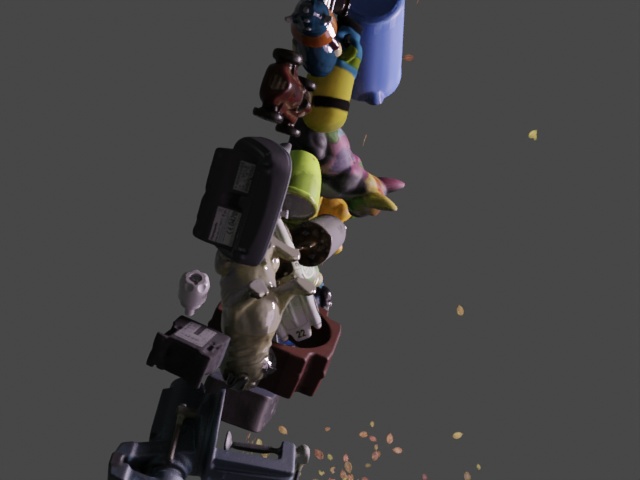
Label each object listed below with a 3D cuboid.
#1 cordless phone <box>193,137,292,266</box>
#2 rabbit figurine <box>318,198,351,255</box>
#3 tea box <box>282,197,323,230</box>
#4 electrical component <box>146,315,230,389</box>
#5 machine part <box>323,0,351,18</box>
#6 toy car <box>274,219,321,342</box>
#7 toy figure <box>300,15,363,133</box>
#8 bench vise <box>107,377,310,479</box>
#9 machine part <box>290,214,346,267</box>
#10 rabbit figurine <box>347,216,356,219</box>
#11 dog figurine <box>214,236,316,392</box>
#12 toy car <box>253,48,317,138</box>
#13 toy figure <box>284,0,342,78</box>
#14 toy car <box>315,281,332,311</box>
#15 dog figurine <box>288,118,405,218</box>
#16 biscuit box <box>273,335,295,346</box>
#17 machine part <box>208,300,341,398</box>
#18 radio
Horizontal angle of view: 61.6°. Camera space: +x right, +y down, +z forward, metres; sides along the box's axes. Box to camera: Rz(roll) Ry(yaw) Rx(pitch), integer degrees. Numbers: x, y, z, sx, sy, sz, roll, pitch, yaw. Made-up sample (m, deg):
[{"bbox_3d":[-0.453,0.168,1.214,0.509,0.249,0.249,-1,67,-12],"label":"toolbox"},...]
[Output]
[{"bbox_3d":[-0.079,-0.059,0.677,0.184,0.089,0.146,-66,175,-74],"label":"cordless phone"},{"bbox_3d":[-0.002,-0.036,1.228,0.173,0.162,0.121,-42,139,17],"label":"rabbit figurine"},{"bbox_3d":[-0.056,-0.032,1.071,0.170,0.068,0.098,-60,170,-63],"label":"tea box"},{"bbox_3d":[-0.154,0.132,0.670,0.047,0.075,0.119,-67,171,12],"label":"electrical component"},{"bbox_3d":[0.014,-0.345,0.755,0.139,0.039,0.084,-53,155,-64],"label":"machine part"},{"bbox_3d":[-0.061,0.054,0.807,0.056,0.073,0.201,40,29,-86],"label":"toy car"},{"bbox_3d":[0.021,-0.260,0.854,0.082,0.089,0.180,28,85,-78],"label":"toy figure"},{"bbox_3d":[-0.131,0.275,0.676,0.224,0.241,0.128,-98,-159,-67],"label":"bench vise"},{"bbox_3d":[-0.002,-0.003,0.951,0.243,0.079,0.079,-29,140,-76],"label":"machine part"},{"bbox_3d":[0.039,-0.138,1.327,0.121,0.159,0.170,-38,134,-61],"label":"rabbit figurine"},{"bbox_3d":[-0.109,0.094,0.751,0.190,0.121,0.172,-62,-146,30],"label":"dog figurine"},{"bbox_3d":[-0.039,-0.191,0.728,0.202,0.053,0.089,-12,120,-82],"label":"toy car"},{"bbox_3d":[-0.009,-0.264,0.692,0.154,0.064,0.058,68,0,-78],"label":"toy figure"},{"bbox_3d":[-0.048,0.097,1.110,0.109,0.162,0.103,-34,167,-16],"label":"toy car"},{"bbox_3d":[0.051,-0.129,0.976,0.191,0.219,0.108,106,4,-46],"label":"dog figurine"},{"bbox_3d":[-0.079,0.156,1.165,0.062,0.059,0.203,108,-21,-46],"label":"biscuit box"},{"bbox_3d":[-0.075,0.161,0.894,0.201,0.201,0.087,-55,167,-70],"label":"machine part"},{"bbox_3d":[-0.153,0.313,1.071,0.229,0.131,0.073,77,33,-81],"label":"radio"}]
